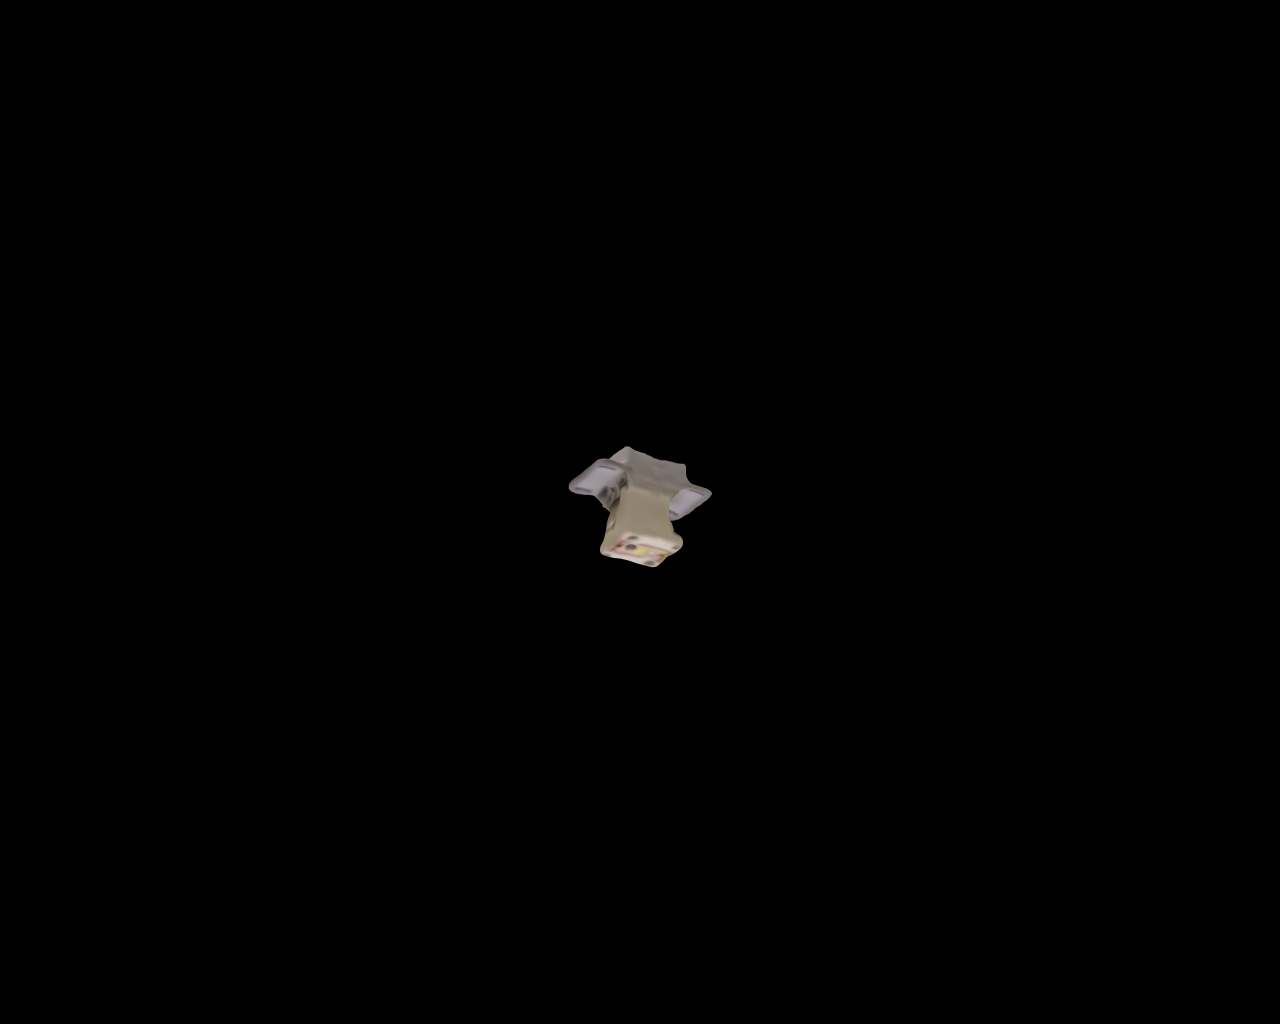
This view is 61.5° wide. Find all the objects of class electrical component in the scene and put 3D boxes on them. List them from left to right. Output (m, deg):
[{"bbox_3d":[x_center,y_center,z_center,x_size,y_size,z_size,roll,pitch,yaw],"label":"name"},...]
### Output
[{"bbox_3d":[0.001,-0.003,0.650,0.081,0.064,0.042,15,-32,-27],"label":"electrical component"}]
